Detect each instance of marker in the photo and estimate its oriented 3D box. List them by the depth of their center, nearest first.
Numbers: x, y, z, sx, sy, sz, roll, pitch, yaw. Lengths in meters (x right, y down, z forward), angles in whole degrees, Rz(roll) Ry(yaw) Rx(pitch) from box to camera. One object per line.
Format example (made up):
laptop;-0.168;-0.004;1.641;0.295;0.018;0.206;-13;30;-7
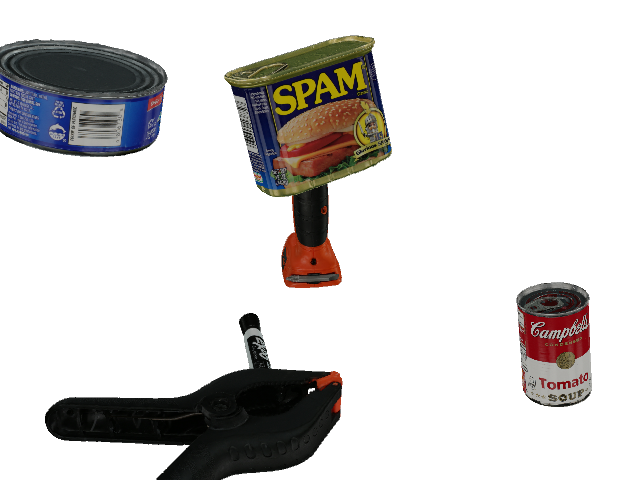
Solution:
marker;-0.055;0.100;0.930;0.020;0.020;0.121;0;28;-12

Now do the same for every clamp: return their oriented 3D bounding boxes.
clamp;-0.057;0.113;0.594;0.171;0.039;0.120;-10;36;-21

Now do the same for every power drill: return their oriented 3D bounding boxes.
power drill;-0.015;-0.060;1.044;0.057;0.188;0.184;-4;20;-3

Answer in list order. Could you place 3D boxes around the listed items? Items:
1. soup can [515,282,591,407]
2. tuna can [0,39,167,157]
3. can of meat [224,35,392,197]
soup can;0.226;0.101;1.032;0.068;0.102;0.068;-7;22;3
tuna can;-0.122;-0.072;0.536;0.086;0.034;0.086;9;24;-4
can of meat;-0.005;-0.085;0.730;0.102;0.084;0.058;-21;21;-20
